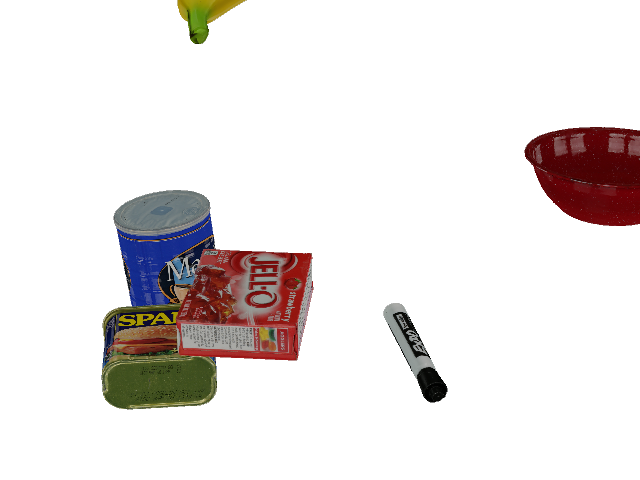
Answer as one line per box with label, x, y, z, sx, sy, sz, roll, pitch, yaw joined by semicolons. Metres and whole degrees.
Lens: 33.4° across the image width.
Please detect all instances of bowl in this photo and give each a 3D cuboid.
bowl;0.271;-0.056;0.996;0.162;0.055;0.162;-1;25;0

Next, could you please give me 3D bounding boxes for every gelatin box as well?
gelatin box;-0.045;0.038;0.666;0.073;0.030;0.089;2;29;6

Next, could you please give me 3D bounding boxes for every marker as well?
marker;0.074;0.087;0.837;0.020;0.020;0.121;0;28;-13

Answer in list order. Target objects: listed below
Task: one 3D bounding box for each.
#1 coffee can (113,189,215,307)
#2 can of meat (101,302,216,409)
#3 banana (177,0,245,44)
coffee can;-0.162;0.029;1.159;0.103;0.140;0.103;-5;26;2
can of meat;-0.140;0.101;0.932;0.102;0.057;0.084;-3;28;-6
banana;-0.016;-0.172;0.665;0.197;0.070;0.037;-31;-27;-26
